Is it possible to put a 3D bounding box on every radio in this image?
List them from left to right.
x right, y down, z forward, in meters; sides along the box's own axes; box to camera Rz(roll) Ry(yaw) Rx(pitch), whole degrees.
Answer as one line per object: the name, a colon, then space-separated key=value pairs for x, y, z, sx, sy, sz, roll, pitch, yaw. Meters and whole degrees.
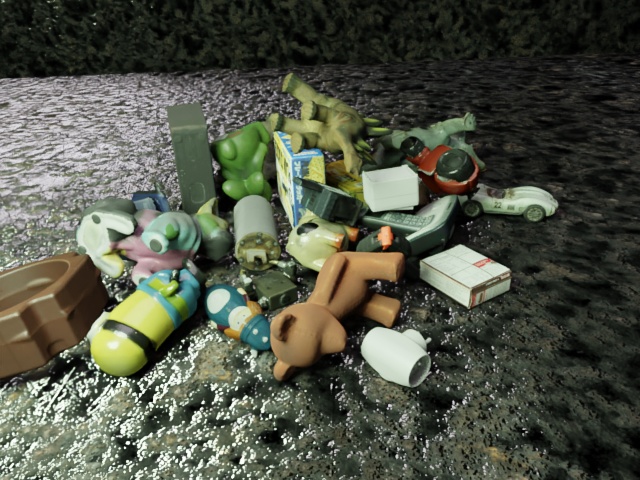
radio: x=-0.250 y=-0.142 z=1.066 sx=0.073 sy=0.229 sz=0.131 roll=-10 pitch=32 yaw=-12

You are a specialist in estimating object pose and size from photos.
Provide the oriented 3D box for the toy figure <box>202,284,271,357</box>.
toy figure: x=-0.114 y=0.108 z=0.746 sx=0.058 sy=0.064 sz=0.155 roll=10 pitch=10 yaw=-40

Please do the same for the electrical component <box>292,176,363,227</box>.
electrical component: x=0.004 y=-0.065 z=0.872 sx=0.119 sy=0.047 sz=0.075 roll=10 pitch=17 yaw=-40

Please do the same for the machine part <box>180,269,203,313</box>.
machine part: x=-0.228 y=0.072 z=0.850 sx=0.139 sy=0.039 sz=0.084 roll=20 pitch=30 yaw=40

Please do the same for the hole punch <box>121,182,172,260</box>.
hole punch: x=-0.318 y=-0.025 z=0.956 sx=0.116 sy=0.142 sz=0.092 roll=2 pitch=22 yaw=42

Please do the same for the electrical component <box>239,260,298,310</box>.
electrical component: x=-0.078 y=0.068 z=0.831 sx=0.102 sy=0.045 sz=0.078 roll=-16 pitch=28 yaw=-24

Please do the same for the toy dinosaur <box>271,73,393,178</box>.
toy dinosaur: x=0.015 y=-0.216 z=0.990 sx=0.198 sy=0.105 sz=0.472 roll=17 pitch=26 yaw=-24

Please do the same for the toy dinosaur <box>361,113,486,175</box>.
toy dinosaur: x=0.201 y=-0.195 z=1.179 sx=0.405 sy=0.131 sz=0.192 roll=-10 pitch=5 yaw=-24

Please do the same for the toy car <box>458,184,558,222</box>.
toy car: x=0.358 y=-0.077 z=1.052 sx=0.202 sy=0.056 sz=0.073 roll=5 pitch=28 yaw=16

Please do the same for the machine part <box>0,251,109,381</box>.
machine part: x=-0.403 y=0.102 z=0.718 sx=0.201 sy=0.087 sz=0.201 roll=-16 pitch=23 yaw=2

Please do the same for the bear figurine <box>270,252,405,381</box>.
bear figurine: x=0.023 y=0.096 z=0.690 sx=0.132 sy=0.120 sz=0.196 roll=11 pitch=32 yaw=19

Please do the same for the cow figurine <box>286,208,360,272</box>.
cow figurine: x=-0.002 y=-0.003 z=0.906 sx=0.127 sy=0.085 sz=0.195 roll=18 pitch=14 yaw=12

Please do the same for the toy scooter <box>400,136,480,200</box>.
toy scooter: x=0.236 y=-0.122 z=1.009 sx=0.075 sy=0.135 sz=0.184 roll=-46 pitch=41 yaw=-5

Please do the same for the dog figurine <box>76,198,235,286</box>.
dog figurine: x=-0.245 y=-0.014 z=0.859 sx=0.192 sy=0.108 sz=0.219 roll=25 pitch=24 yaw=10

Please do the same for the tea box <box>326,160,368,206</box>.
tea box: x=0.055 y=-0.109 z=1.136 sx=0.098 sy=0.068 sz=0.170 roll=-15 pitch=29 yaw=-24

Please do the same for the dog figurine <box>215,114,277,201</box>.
dog figurine: x=-0.158 y=-0.188 z=1.212 sx=0.121 sy=0.172 sz=0.190 roll=4 pitch=19 yaw=38

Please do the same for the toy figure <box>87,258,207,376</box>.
toy figure: x=-0.225 y=0.101 z=0.719 sx=0.089 sy=0.082 sz=0.180 roll=15 pitch=43 yaw=40

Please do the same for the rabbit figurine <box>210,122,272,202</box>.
rabbit figurine: x=-0.141 y=-0.137 z=1.096 sx=0.121 sy=0.170 sz=0.159 roll=-21 pitch=22 yaw=5

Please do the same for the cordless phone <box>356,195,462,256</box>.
cordless phone: x=0.144 y=-0.038 z=0.942 sx=0.184 sy=0.088 sz=0.146 roll=15 pitch=32 yaw=18

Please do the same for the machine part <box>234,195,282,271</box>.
machine part: x=-0.115 y=-0.017 z=0.967 sx=0.079 sy=0.079 sz=0.243 roll=-7 pitch=26 yaw=-6
